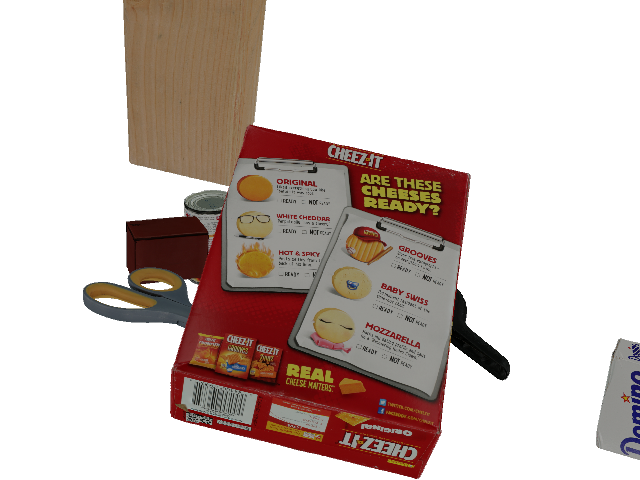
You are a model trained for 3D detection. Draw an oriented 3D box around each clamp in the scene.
[{"bbox_3d":[0.136,0.094,1.158,0.120,0.171,0.039,4,-44,-7],"label":"clamp"}]

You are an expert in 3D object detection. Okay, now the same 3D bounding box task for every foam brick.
[{"bbox_3d":[-0.160,0.009,1.109,0.078,0.051,0.053,-5,22,-18],"label":"foam brick"}]

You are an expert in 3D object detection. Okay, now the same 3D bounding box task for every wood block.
[{"bbox_3d":[-0.097,-0.150,0.833,0.091,0.090,0.206,14,-39,3],"label":"wood block"}]

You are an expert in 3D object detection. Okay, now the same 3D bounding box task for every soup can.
[{"bbox_3d":[-0.135,-0.004,1.323,0.068,0.102,0.068,1,26,0],"label":"soup can"}]

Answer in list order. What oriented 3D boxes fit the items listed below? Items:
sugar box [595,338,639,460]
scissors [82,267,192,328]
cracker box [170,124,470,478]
[{"bbox_3d":[0.323,0.150,0.881,0.176,0.093,0.048,12,24,20],"label":"sugar box"},{"bbox_3d":[-0.099,0.058,0.886,0.202,0.016,0.096,11,25,15],"label":"scissors"},{"bbox_3d":[0.005,0.035,0.709,0.164,0.213,0.072,13,-40,0],"label":"cracker box"}]
